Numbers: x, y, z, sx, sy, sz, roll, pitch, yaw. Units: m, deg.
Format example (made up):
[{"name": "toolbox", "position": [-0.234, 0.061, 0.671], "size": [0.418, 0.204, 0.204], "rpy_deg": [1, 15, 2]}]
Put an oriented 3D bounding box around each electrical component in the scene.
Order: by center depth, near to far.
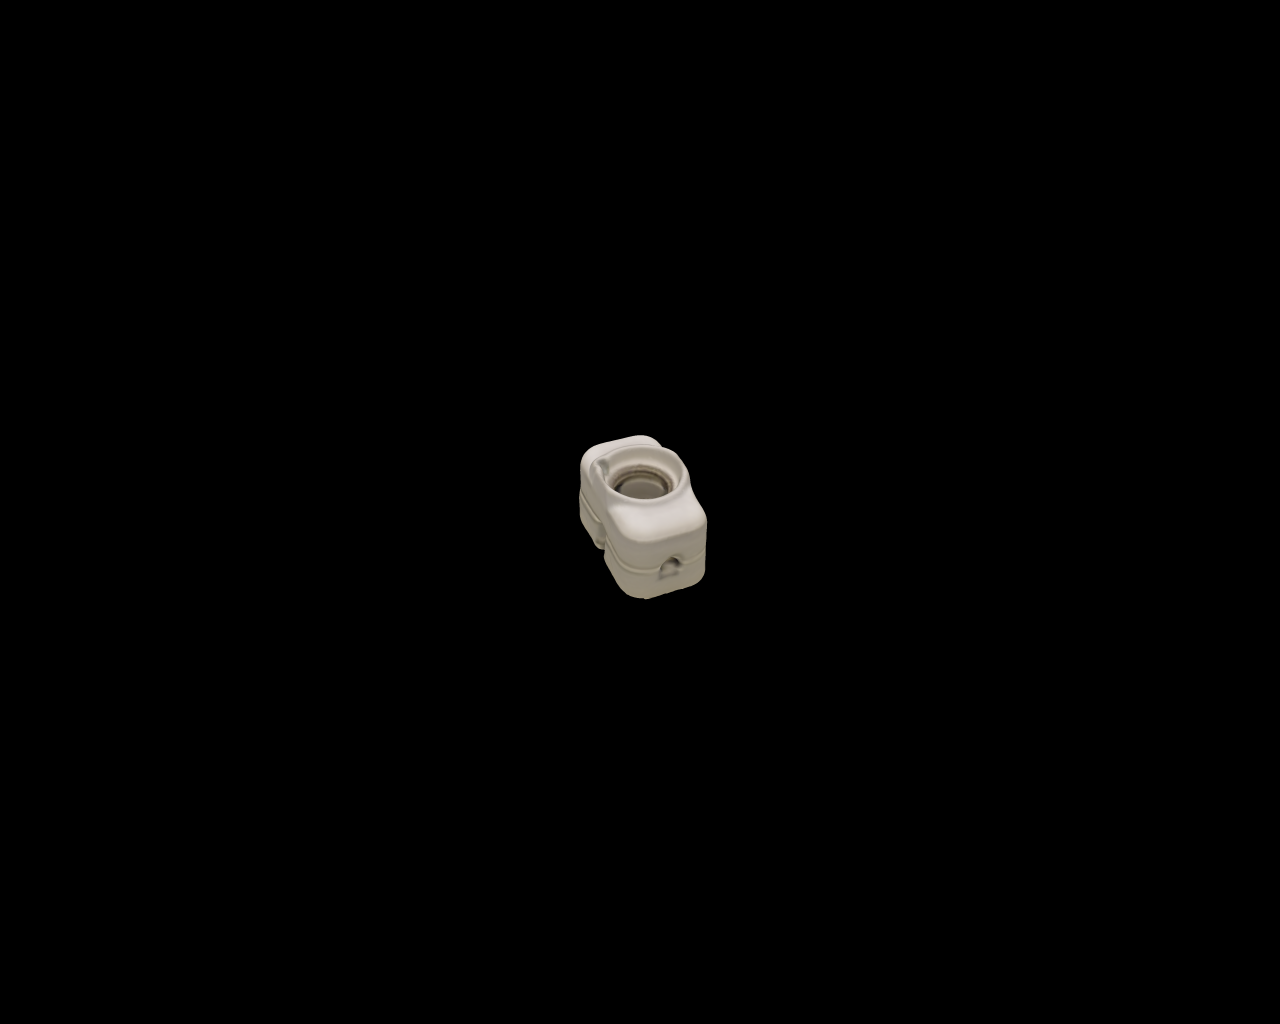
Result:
[{"name": "electrical component", "position": [0.001, -0.003, 0.650], "size": [0.054, 0.059, 0.095], "rpy_deg": [-14, 42, -16]}]
